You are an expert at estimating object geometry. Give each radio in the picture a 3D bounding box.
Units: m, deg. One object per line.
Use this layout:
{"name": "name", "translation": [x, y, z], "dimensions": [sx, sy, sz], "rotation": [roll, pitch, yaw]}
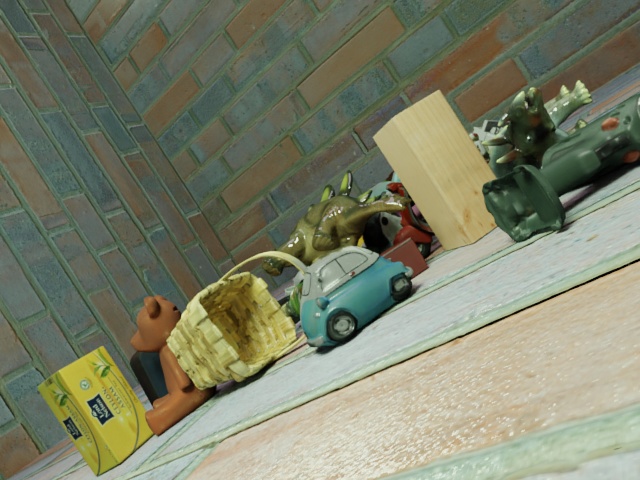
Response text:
{"name": "radio", "translation": [-0.236, 0.217, 1.032], "dimensions": [0.229, 0.131, 0.073], "rotation": [-33, 2, -39]}

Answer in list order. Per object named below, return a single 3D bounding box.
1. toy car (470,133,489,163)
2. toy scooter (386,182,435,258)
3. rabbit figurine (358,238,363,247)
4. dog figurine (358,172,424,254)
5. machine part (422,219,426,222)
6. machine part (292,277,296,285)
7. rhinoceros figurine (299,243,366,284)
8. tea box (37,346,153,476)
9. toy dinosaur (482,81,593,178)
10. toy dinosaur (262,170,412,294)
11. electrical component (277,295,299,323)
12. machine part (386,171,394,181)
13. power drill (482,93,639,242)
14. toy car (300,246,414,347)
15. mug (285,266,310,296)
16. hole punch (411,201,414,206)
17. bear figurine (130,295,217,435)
{"name": "toy car", "translation": [0.237, -0.113, 0.963], "dimensions": [0.056, 0.073, 0.201], "rotation": [-10, -19, -22]}
{"name": "toy scooter", "translation": [0.184, -0.058, 0.885], "dimensions": [0.184, 0.135, 0.075], "rotation": [-32, 0, 1]}
{"name": "rabbit figurine", "translation": [0.125, -0.002, 1.222], "dimensions": [0.173, 0.122, 0.162], "rotation": [-10, -11, -35]}
{"name": "dog figurine", "translation": [0.105, -0.037, 1.035], "dimensions": [0.219, 0.108, 0.191], "rotation": [-22, 35, 60]}
{"name": "machine part", "translation": [0.175, 0.001, 1.043], "dimensions": [0.084, 0.039, 0.139], "rotation": [-45, 5, 46]}
{"name": "machine part", "translation": [0.022, 0.082, 1.312], "dimensions": [0.243, 0.079, 0.079], "rotation": [-32, 0, 0]}
{"name": "rhinoceros figurine", "translation": [0.043, 0.070, 1.093], "dimensions": [0.190, 0.073, 0.112], "rotation": [-33, -1, -13]}
{"name": "tea box", "translation": [-0.351, 0.268, 0.855], "dimensions": [0.068, 0.169, 0.098], "rotation": [-33, 1, 24]}
{"name": "toy dinosaur", "translation": [0.366, -0.157, 0.897], "dimensions": [0.192, 0.131, 0.405], "rotation": [-33, -6, 17]}
{"name": "toy dinosaur", "translation": [-0.002, -0.003, 0.930], "dimensions": [0.471, 0.105, 0.198], "rotation": [-26, 26, 52]}
{"name": "electrical component", "translation": [-0.099, 0.173, 1.156], "dimensions": [0.115, 0.058, 0.134], "rotation": [-30, -2, -45]}
{"name": "machine part", "translation": [0.244, -0.113, 1.306], "dimensions": [0.056, 0.179, 0.179], "rotation": [-32, -1, -42]}
{"name": "power drill", "translation": [0.284, -0.088, 0.557], "dimensions": [0.207, 0.086, 0.232], "rotation": [-37, 0, -17]}
{"name": "toy car", "translation": [0.033, 0.061, 0.685], "dimensions": [0.162, 0.103, 0.109], "rotation": [-35, 1, -7]}
{"name": "mug", "translation": [-0.022, 0.104, 1.200], "dimensions": [0.110, 0.080, 0.107], "rotation": [-9, 3, -12]}
{"name": "hole punch", "translation": [0.221, -0.082, 1.240], "dimensions": [0.092, 0.115, 0.142], "rotation": [-40, 17, -36]}
{"name": "bear figurine", "translation": [-0.261, 0.195, 0.885], "dimensions": [0.132, 0.195, 0.120], "rotation": [-34, 3, -9]}
